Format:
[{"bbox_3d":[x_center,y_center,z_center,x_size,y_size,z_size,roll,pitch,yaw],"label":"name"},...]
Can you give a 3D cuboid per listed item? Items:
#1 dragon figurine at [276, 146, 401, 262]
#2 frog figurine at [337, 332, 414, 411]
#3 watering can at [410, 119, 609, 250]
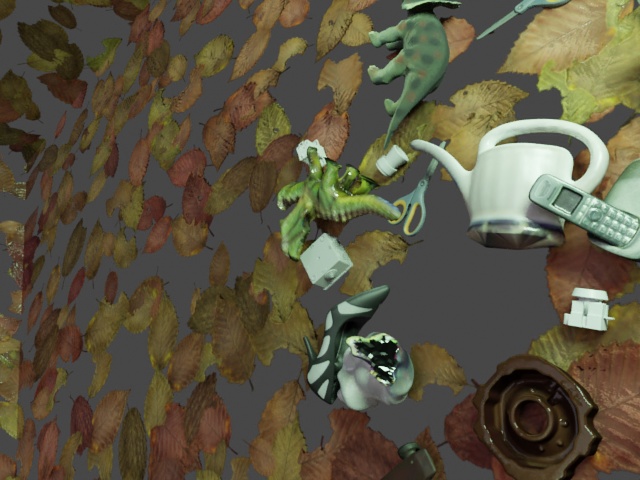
[{"bbox_3d":[0.003,-0.056,1.114,0.121,0.240,0.417,25,15,-32],"label":"dragon figurine"},{"bbox_3d":[0.098,0.252,0.943,0.138,0.155,0.125,29,45,23],"label":"frog figurine"},{"bbox_3d":[0.299,-0.095,0.884,0.347,0.226,0.103,2,-14,41],"label":"watering can"}]
